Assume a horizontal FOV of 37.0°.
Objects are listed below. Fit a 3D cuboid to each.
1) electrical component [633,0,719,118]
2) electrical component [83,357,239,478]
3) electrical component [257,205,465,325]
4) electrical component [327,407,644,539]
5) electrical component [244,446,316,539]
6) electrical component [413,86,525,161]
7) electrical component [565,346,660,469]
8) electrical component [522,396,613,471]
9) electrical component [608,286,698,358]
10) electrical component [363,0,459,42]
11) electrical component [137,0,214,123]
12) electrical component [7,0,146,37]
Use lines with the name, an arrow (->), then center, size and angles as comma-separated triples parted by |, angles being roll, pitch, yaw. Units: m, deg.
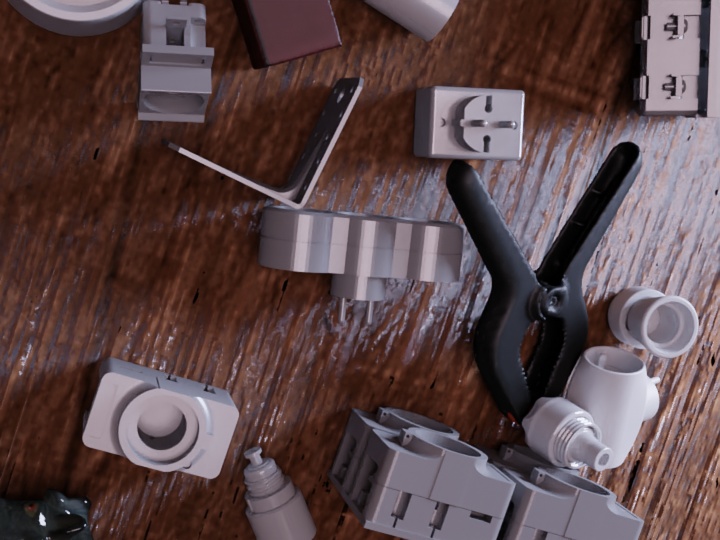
electrical component -> 0.225, -0.167, 0.745 | 0.063, 0.079, 0.121 | 1, 98, 8
electrical component -> -0.129, 0.096, 0.696 | 0.089, 0.056, 0.050 | 18, 92, -16
electrical component -> 0.000, 0.000, 0.717 | 0.138, 0.052, 0.073 | 4, 96, -15
electrical component -> 0.084, 0.151, 0.731 | 0.186, 0.105, 0.060 | 19, 92, -16
electrical component -> -0.059, 0.157, 0.729 | 0.040, 0.040, 0.078 | -23, 102, -10
electrical component -> 0.078, -0.097, 0.712 | 0.066, 0.077, 0.047 | 0, 97, -14
electrical component -> 0.189, 0.095, 0.779 | 0.079, 0.043, 0.077 | -10, 117, -35
electrical component -> 0.144, 0.115, 0.735 | 0.043, 0.062, 0.043 | -15, 118, -30
electrical component -> 0.209, 0.036, 0.773 | 0.045, 0.055, 0.045 | -2, 98, -14
electrical component -> 0.022, -0.189, 0.703 | 0.081, 0.043, 0.043 | 29, 89, -16
electrical component -> -0.115, -0.129, 0.664 | 0.042, 0.081, 0.063 | 1, 74, -14
electrical component -> -0.170, -0.197, 0.644 | 0.108, 0.060, 0.108 | -2, 98, -14
